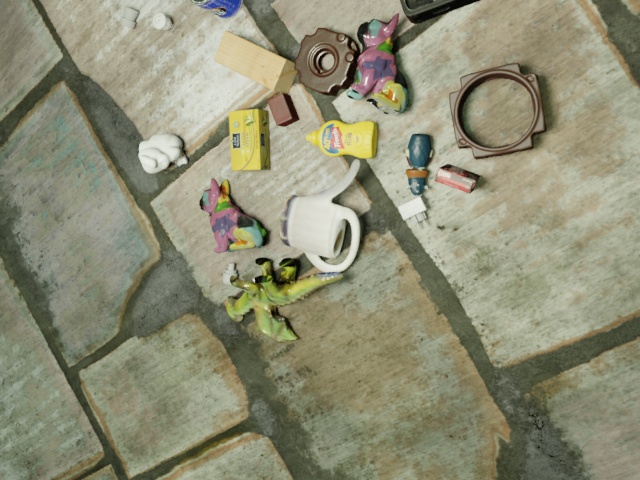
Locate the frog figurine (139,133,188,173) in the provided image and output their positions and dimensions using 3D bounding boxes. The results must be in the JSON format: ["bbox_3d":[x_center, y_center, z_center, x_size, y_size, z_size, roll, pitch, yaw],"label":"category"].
[{"bbox_3d":[-0.481,-0.260,1.525,0.138,0.160,0.122,19,101,19],"label":"frog figurine"}]

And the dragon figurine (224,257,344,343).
[{"bbox_3d":[-0.113,0.183,1.465,0.410,0.124,0.238,3,118,25],"label":"dragon figurine"}]

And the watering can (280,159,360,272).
[{"bbox_3d":[0.004,-0.069,1.363,0.225,0.106,0.340,14,119,18],"label":"watering can"}]
